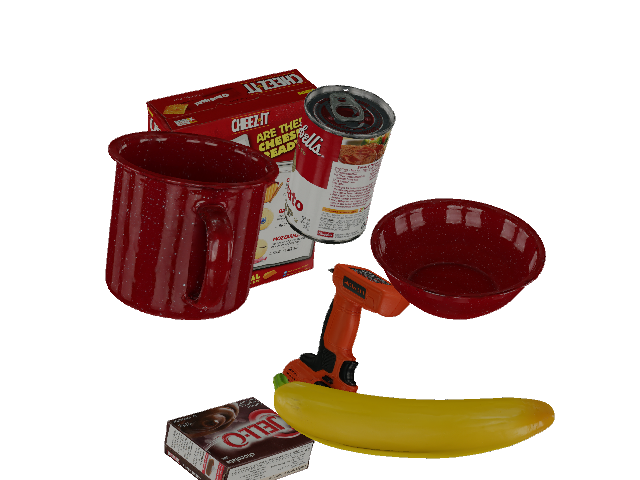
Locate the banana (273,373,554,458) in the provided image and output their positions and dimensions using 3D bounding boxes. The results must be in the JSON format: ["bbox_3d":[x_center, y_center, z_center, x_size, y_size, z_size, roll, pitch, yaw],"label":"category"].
[{"bbox_3d":[0.048,0.112,0.694,0.198,0.037,0.069,6,31,20],"label":"banana"}]

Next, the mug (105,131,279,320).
[{"bbox_3d":[-0.070,-0.004,0.580,0.093,0.081,0.117,1,22,-25],"label":"mug"}]

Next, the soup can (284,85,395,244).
[{"bbox_3d":[0.013,-0.057,0.807,0.068,0.102,0.068,8,38,-6],"label":"soup can"}]

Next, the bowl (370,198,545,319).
[{"bbox_3d":[0.126,0.025,1.000,0.162,0.055,0.162,1,35,-1],"label":"bowl"}]

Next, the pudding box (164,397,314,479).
[{"bbox_3d":[-0.076,0.192,1.001,0.113,0.039,0.090,-11,28,-45],"label":"pudding box"}]

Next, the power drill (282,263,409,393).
[{"bbox_3d":[0.039,0.135,1.251,0.057,0.188,0.185,13,13,-42],"label":"power drill"}]

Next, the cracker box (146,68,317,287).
[{"bbox_3d":[-0.085,-0.050,1.057,0.164,0.214,0.072,-17,42,-26],"label":"cracker box"}]
